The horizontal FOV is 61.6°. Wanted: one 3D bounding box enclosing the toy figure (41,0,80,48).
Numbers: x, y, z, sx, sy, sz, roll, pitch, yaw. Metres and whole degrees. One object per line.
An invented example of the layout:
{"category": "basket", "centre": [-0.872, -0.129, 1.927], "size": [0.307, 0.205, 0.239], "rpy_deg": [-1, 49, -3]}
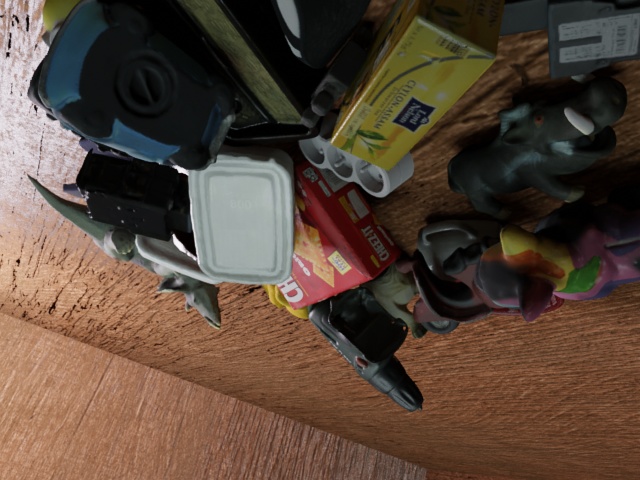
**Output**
{"category": "toy figure", "centre": [-0.194, -0.185, 0.553], "size": [0.082, 0.089, 0.180], "rpy_deg": [-25, 143, 34]}

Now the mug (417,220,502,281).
{"category": "mug", "centre": [0.189, 0.004, 0.711], "size": [0.107, 0.081, 0.109], "rpy_deg": [-13, 138, 27]}

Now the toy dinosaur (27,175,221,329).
{"category": "toy dinosaur", "centre": [-0.320, 0.006, 0.962], "size": [0.404, 0.131, 0.192], "rpy_deg": [34, 149, -19]}

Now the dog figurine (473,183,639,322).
{"category": "dog figurine", "centre": [0.262, 0.012, 0.525], "size": [0.219, 0.108, 0.192], "rpy_deg": [-12, 176, -42]}

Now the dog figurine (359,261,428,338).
{"category": "dog figurine", "centre": [0.085, 0.062, 0.873], "size": [0.190, 0.121, 0.172], "rpy_deg": [45, 141, -20]}

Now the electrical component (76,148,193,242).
{"category": "electrical component", "centre": [-0.219, -0.050, 0.663], "size": [0.134, 0.058, 0.115], "rpy_deg": [14, 159, -6]}

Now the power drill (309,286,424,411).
{"category": "power drill", "centre": [0.080, 0.158, 0.804], "size": [0.232, 0.086, 0.207], "rpy_deg": [43, 170, 17]}

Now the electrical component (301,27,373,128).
{"category": "electrical component", "centre": [0.016, -0.147, 0.484], "size": [0.021, 0.094, 0.063], "rpy_deg": [32, 167, -12]}

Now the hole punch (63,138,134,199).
{"category": "hole punch", "centre": [-0.294, -0.089, 0.785], "size": [0.142, 0.092, 0.115], "rpy_deg": [-6, 150, 31]}

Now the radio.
{"category": "radio", "centre": [-0.096, -0.185, 0.499], "size": [0.131, 0.073, 0.229], "rpy_deg": [-2, 148, 32]}

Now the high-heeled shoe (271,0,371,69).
{"category": "high-heeled shoe", "centre": [-0.032, -0.230, 0.403], "size": [0.145, 0.086, 0.248], "rpy_deg": [46, 169, 5]}

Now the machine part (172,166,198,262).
{"category": "machine part", "centre": [-0.157, -0.041, 0.746], "size": [0.180, 0.056, 0.179], "rpy_deg": [25, 131, 31]}

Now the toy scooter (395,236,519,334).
{"category": "toy scooter", "centre": [0.171, 0.045, 0.651], "size": [0.184, 0.075, 0.135], "rpy_deg": [-32, 121, 33]}

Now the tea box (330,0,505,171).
{"category": "tea box", "centre": [0.077, -0.145, 0.454], "size": [0.068, 0.098, 0.169], "rpy_deg": [22, 155, -10]}

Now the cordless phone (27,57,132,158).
{"category": "cordless phone", "centre": [-0.294, -0.161, 0.677], "size": [0.146, 0.088, 0.184], "rpy_deg": [35, 159, -34]}

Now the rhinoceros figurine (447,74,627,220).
{"category": "rhinoceros figurine", "centre": [0.208, -0.091, 0.523], "size": [0.112, 0.073, 0.190], "rpy_deg": [37, 150, -15]}

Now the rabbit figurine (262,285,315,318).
{"category": "rabbit figurine", "centre": [-0.063, 0.054, 0.935], "size": [0.173, 0.122, 0.162], "rpy_deg": [26, 165, 13]}

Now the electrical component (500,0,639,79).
{"category": "electrical component", "centre": [0.191, -0.166, 0.406], "size": [0.119, 0.048, 0.074], "rpy_deg": [3, 150, 22]}

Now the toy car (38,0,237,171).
{"category": "toy car", "centre": [-0.159, -0.129, 0.471], "size": [0.161, 0.109, 0.103], "rpy_deg": [23, 179, -40]}
